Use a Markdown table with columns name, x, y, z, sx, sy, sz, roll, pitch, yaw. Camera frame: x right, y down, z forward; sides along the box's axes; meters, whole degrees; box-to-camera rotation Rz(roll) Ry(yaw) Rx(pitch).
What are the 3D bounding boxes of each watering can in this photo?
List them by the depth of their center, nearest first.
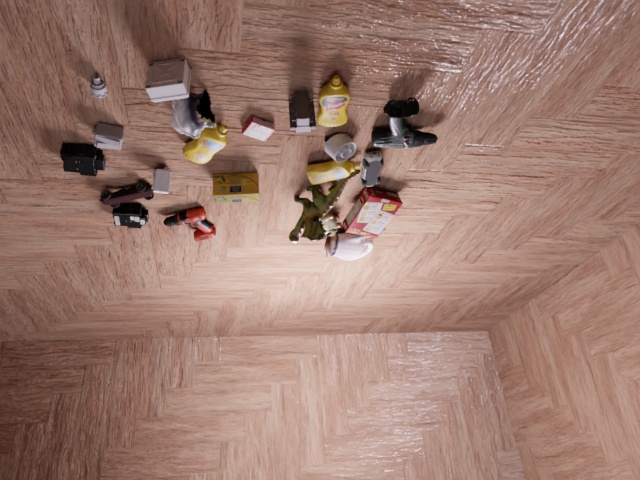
| name | x | y | z | sx | sy | sz | roll | pitch | yaw |
| --- | --- | --- | --- | --- | --- | --- | --- | --- | --- |
| watering can | 0.147 | 0.009 | 2.358 | 0.224 | 0.106 | 0.340 | 5 | 151 | -17 |

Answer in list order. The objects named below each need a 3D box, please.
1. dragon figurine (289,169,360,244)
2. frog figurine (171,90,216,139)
| name | x | y | z | sx | sy | sz | roll | pitch | yaw |
| --- | --- | --- | --- | --- | --- | --- | --- | --- | --- |
| dragon figurine | 0.006 | -0.101 | 2.001 | 0.121 | 0.248 | 0.404 | 25 | 142 | -34 |
| frog figurine | -0.407 | -0.373 | 1.562 | 0.158 | 0.125 | 0.135 | -12 | 118 | 29 |
